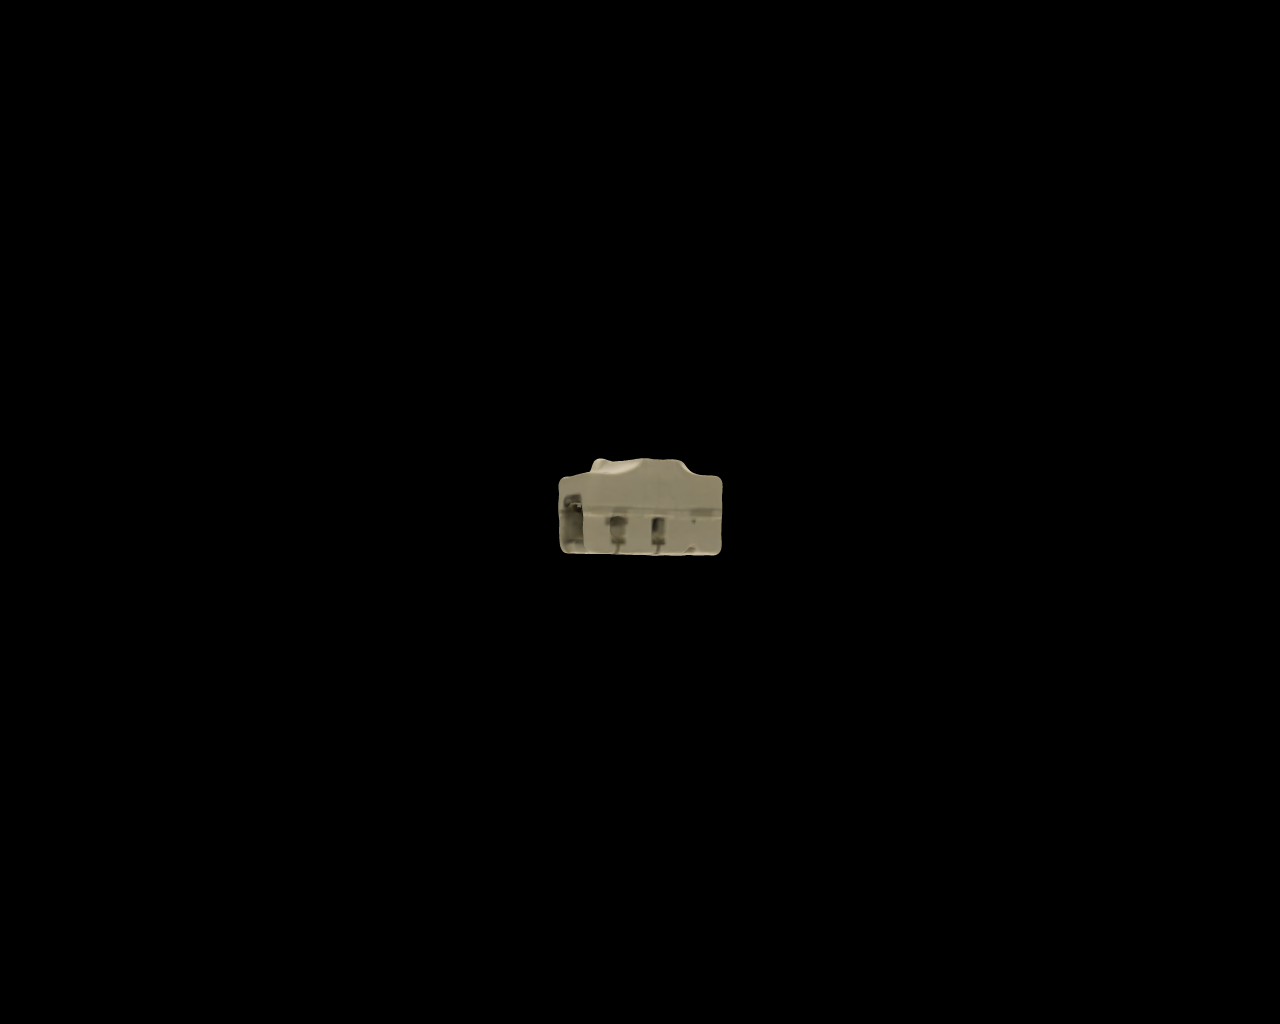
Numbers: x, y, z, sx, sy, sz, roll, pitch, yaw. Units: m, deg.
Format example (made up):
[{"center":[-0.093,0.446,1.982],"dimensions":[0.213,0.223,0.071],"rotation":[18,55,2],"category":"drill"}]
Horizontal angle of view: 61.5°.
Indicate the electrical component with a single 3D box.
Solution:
[{"center":[0.001,-0.003,0.650],"dimensions":[0.089,0.055,0.050],"rotation":[2,-4,-27],"category":"electrical component"}]
